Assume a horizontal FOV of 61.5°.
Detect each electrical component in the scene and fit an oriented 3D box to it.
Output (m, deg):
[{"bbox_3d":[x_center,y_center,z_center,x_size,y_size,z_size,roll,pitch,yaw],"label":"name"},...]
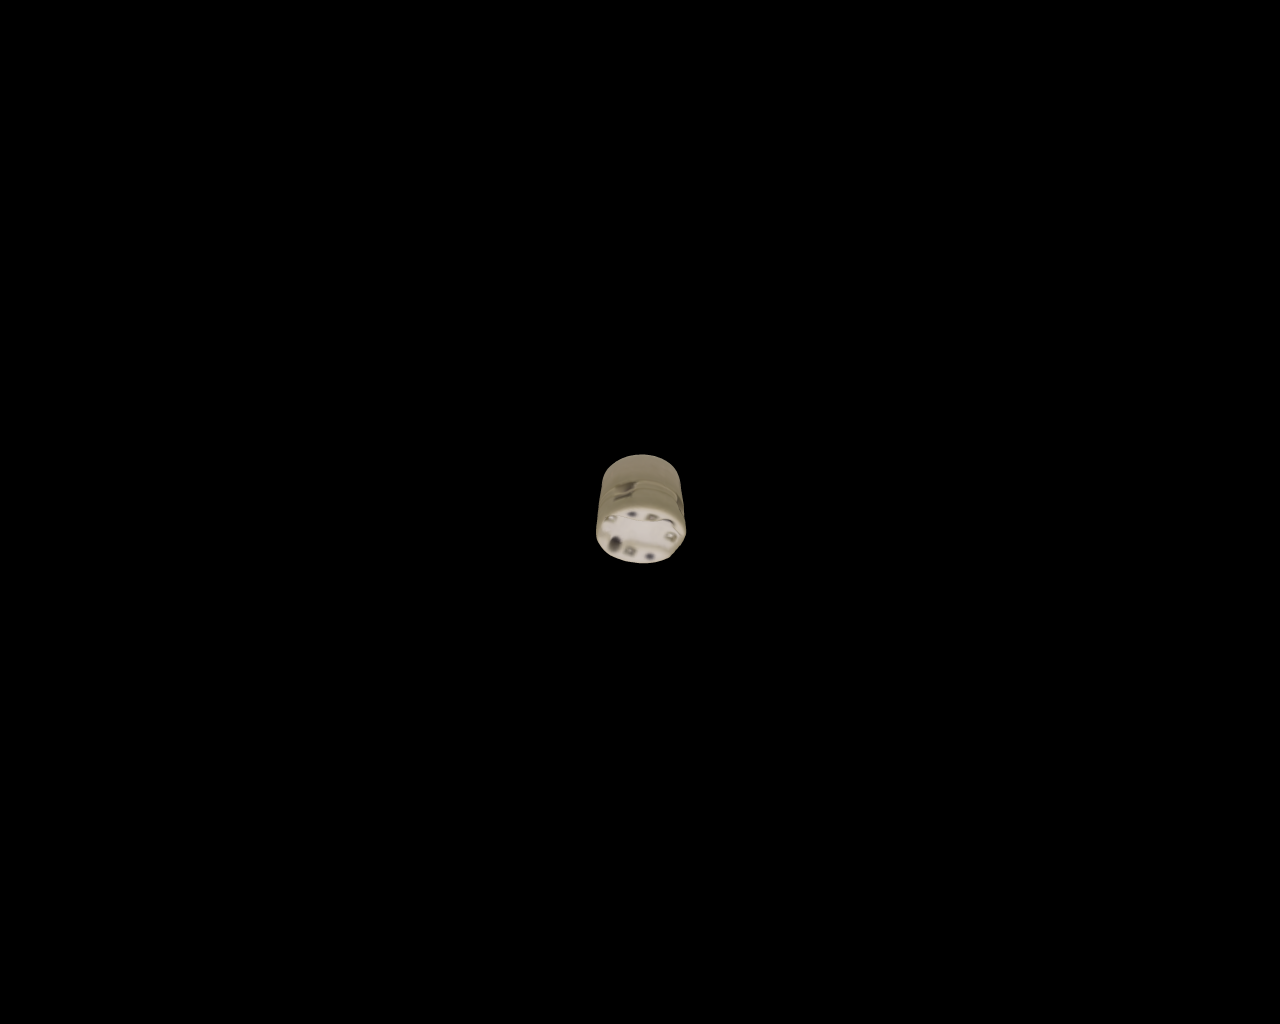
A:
[{"bbox_3d":[0.001,-0.003,0.650,0.055,0.047,0.055,0,-43,0],"label":"electrical component"}]
